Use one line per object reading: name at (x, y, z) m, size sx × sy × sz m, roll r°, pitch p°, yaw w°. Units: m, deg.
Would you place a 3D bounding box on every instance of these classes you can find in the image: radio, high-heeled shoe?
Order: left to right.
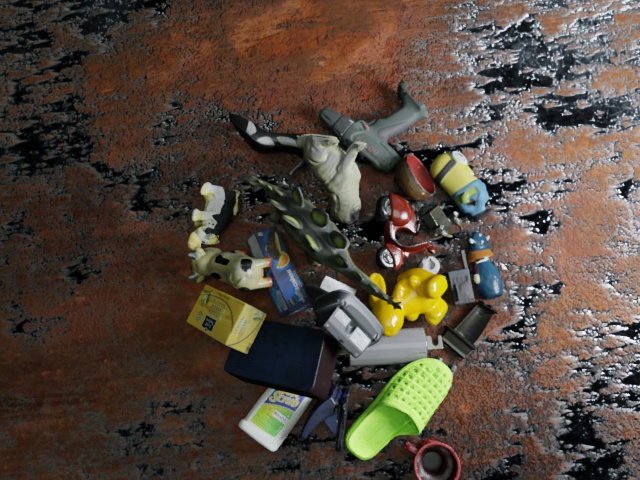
high-heeled shoe at (-0.093, -0.262, 1.302) m, size 0.249 × 0.086 × 0.145 m, roll 42°, pitch 80°, yaw 6°
radio at (-0.081, 0.246, 1.136) m, size 0.230 × 0.073 × 0.131 m, roll 4°, pitch 65°, yaw 31°

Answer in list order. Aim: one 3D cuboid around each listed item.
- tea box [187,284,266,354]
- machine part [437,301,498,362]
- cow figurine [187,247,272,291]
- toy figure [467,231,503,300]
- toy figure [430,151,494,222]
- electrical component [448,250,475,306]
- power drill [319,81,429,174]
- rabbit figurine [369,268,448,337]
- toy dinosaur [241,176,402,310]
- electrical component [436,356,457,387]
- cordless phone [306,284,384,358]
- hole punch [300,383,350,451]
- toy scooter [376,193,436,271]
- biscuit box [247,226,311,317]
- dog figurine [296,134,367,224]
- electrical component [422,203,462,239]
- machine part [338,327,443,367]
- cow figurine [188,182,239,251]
tea box at (-0.206, 0.169, 1.169) m, size 0.170 × 0.068 × 0.098 m, roll 13°, pitch 73°, yaw 46°
machine part at (0.331, 0.194, 1.191) m, size 0.084 × 0.039 × 0.139 m, roll 42°, pitch 87°, yaw 20°
cow figurine at (-0.212, 0.063, 1.203) m, size 0.195 × 0.127 × 0.085 m, roll 17°, pitch 108°, yaw 43°
toy figure at (0.367, 0.056, 1.212) m, size 0.058 × 0.064 × 0.154 m, roll -26°, pitch 68°, yaw 36°
toy figure at (0.328, -0.123, 1.244) m, size 0.089 × 0.082 × 0.180 m, roll -28°, pitch 80°, yaw -6°
electrical component at (0.312, 0.085, 1.196) m, size 0.048 × 0.074 × 0.119 m, roll -13°, pitch 81°, yaw 12°
power drill at (0.140, -0.288, 1.293) m, size 0.207 × 0.086 × 0.232 m, roll -39°, pitch 80°, yaw -10°
rabbit figurine at (0.171, 0.132, 1.158) m, size 0.163 × 0.121 × 0.173 m, roll 33°, pitch 58°, yaw 32°
toy dinosaur at (-0.002, -0.004, 1.176) m, size 0.472 × 0.198 × 0.105 m, roll 39°, pitch 85°, yaw 12°
electrical component at (0.259, 0.307, 1.179) m, size 0.063 × 0.021 × 0.094 m, roll 28°, pitch 80°, yaw 9°
cordless phone at (0.036, 0.159, 1.136) m, size 0.089 × 0.184 × 0.146 m, roll -47°, pitch 111°, yaw -10°
hole punch at (0.016, 0.364, 1.129) m, size 0.092 × 0.142 × 0.115 m, roll 11°, pitch 90°, yaw 10°
toy scooter at (0.196, -0.018, 1.231) m, size 0.135 × 0.075 × 0.184 m, roll 2°, pitch 76°, yaw -3°
biscuit box at (-0.095, 0.072, 1.224) m, size 0.063 × 0.059 × 0.202 m, roll -18°, pitch 76°, yaw -32°
dog figurine at (0.020, -0.139, 1.233) m, size 0.172 × 0.121 × 0.190 m, roll 15°, pitch 106°, yaw 12°
electrical component at (0.279, -0.041, 1.225) m, size 0.102 × 0.045 × 0.078 m, roll -26°, pitch 90°, yaw -46°
machine part at (0.146, 0.234, 1.174) m, size 0.243 × 0.079 × 0.079 m, roll -3°, pitch 77°, yaw 2°
cow figurine at (-0.250, -0.047, 1.269) m, size 0.098 × 0.068 × 0.167 m, roll 14°, pitch 79°, yaw 0°
